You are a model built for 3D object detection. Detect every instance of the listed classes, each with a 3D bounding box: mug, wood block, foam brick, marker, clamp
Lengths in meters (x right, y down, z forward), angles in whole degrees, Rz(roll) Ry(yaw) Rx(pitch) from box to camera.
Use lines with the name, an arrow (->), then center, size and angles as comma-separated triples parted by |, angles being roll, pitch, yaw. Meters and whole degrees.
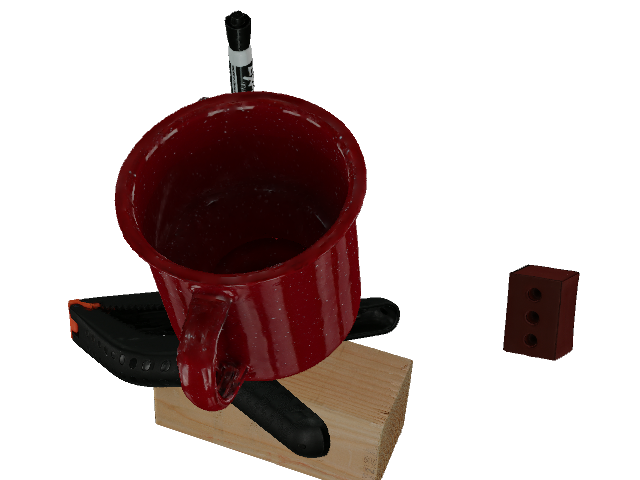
mug -> -0.029, 0.012, 0.414 | 0.093, 0.117, 0.081 | 6, -36, 11
wood block -> -0.033, 0.133, 0.933 | 0.206, 0.090, 0.090 | 16, 40, 15
foam brick -> 0.206, 0.066, 0.995 | 0.053, 0.078, 0.051 | 9, 14, 30
marker -> -0.059, -0.123, 0.805 | 0.020, 0.020, 0.121 | 0, -38, 0
clamp -> -0.059, 0.063, 0.675 | 0.210, 0.036, 0.164 | 12, 26, 22

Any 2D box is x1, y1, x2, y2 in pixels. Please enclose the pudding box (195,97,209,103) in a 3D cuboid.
pudding box -> -0.117, -0.133, 1.259 | 0.090, 0.039, 0.113 | 8, 28, 13
